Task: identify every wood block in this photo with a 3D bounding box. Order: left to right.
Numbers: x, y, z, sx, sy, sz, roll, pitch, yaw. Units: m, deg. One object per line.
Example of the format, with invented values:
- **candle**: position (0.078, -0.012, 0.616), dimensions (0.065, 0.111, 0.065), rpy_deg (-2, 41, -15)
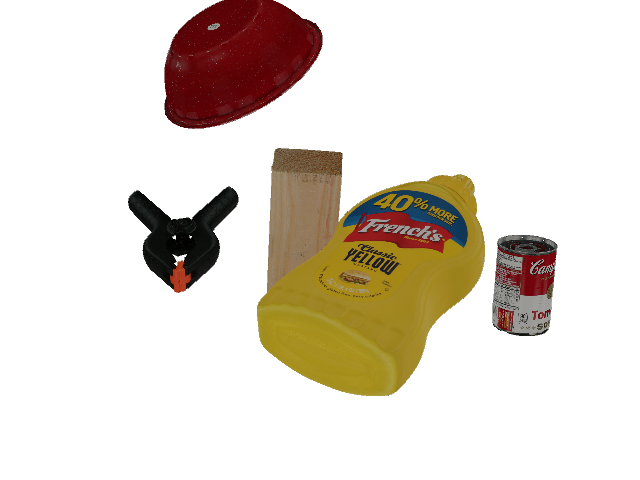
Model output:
- **wood block**: position (-0.022, -0.008, 1.397), dimensions (0.090, 0.206, 0.091), rpy_deg (4, 24, -1)

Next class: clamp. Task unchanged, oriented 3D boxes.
- **clamp**: position (-0.137, -0.009, 1.130), dimensions (0.120, 0.039, 0.171), rpy_deg (-12, 38, -7)

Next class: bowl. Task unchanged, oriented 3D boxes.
- **bowl**: position (-0.082, -0.172, 0.962), dimensions (0.162, 0.055, 0.162), rpy_deg (-20, 36, 15)

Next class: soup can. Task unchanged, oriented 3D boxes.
- **soup can**: position (0.235, 0.052, 1.233), dimensions (0.068, 0.102, 0.068), rpy_deg (1, 17, -1)

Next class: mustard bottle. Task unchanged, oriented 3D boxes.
- **mustard bottle**: position (0.049, 0.013, 0.671), dimensions (0.096, 0.058, 0.191), rpy_deg (17, 41, 27)
